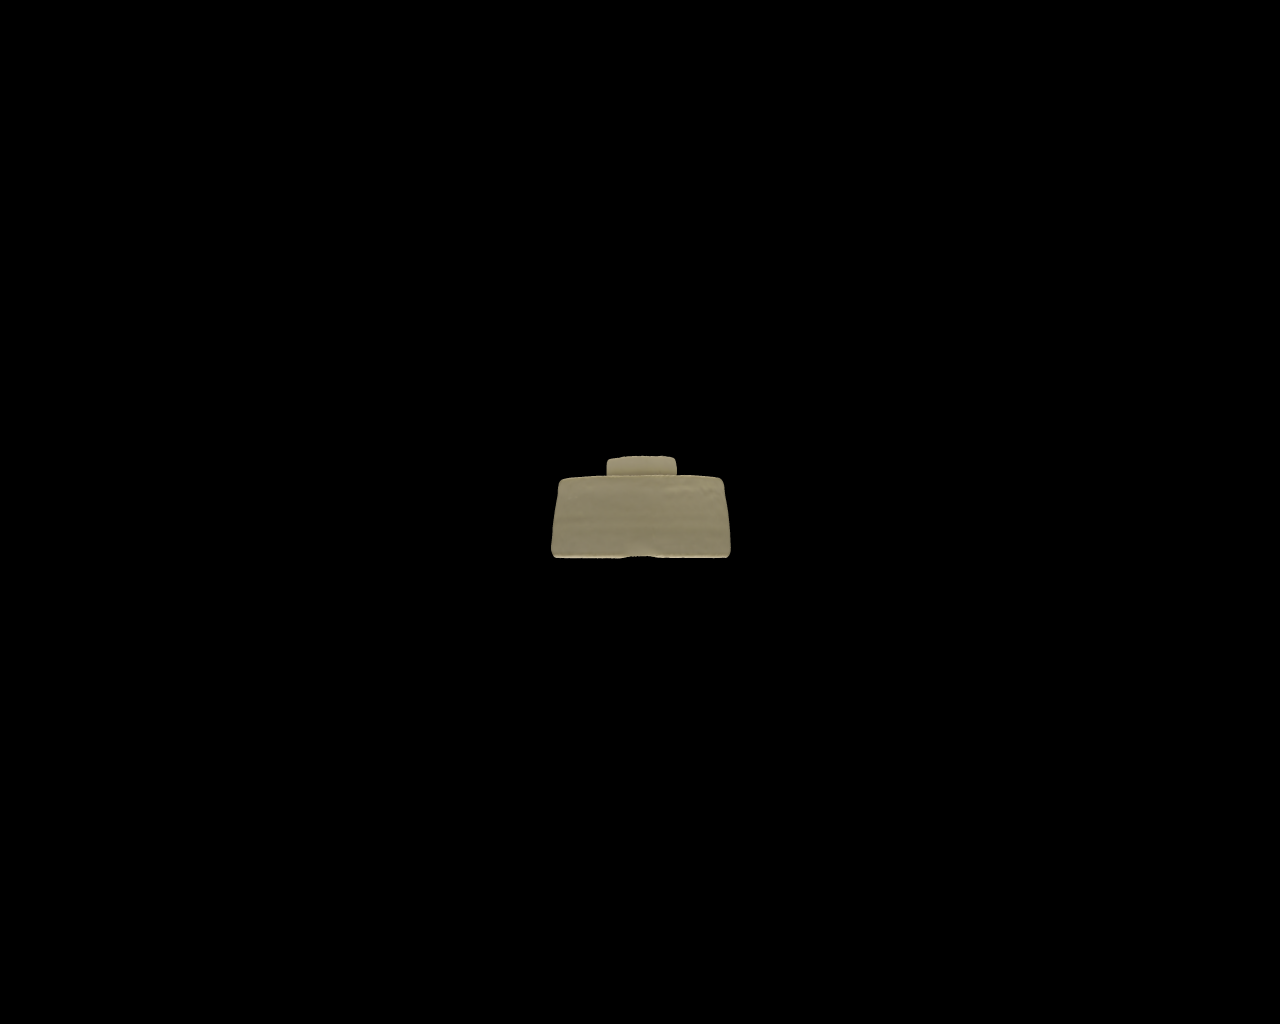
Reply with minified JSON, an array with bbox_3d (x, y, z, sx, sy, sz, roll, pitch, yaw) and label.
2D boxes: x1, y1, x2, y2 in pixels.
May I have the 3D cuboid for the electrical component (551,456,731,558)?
[{"bbox_3d":[0.001,-0.003,0.650,0.108,0.060,0.108,0,-2,0],"label":"electrical component"}]
